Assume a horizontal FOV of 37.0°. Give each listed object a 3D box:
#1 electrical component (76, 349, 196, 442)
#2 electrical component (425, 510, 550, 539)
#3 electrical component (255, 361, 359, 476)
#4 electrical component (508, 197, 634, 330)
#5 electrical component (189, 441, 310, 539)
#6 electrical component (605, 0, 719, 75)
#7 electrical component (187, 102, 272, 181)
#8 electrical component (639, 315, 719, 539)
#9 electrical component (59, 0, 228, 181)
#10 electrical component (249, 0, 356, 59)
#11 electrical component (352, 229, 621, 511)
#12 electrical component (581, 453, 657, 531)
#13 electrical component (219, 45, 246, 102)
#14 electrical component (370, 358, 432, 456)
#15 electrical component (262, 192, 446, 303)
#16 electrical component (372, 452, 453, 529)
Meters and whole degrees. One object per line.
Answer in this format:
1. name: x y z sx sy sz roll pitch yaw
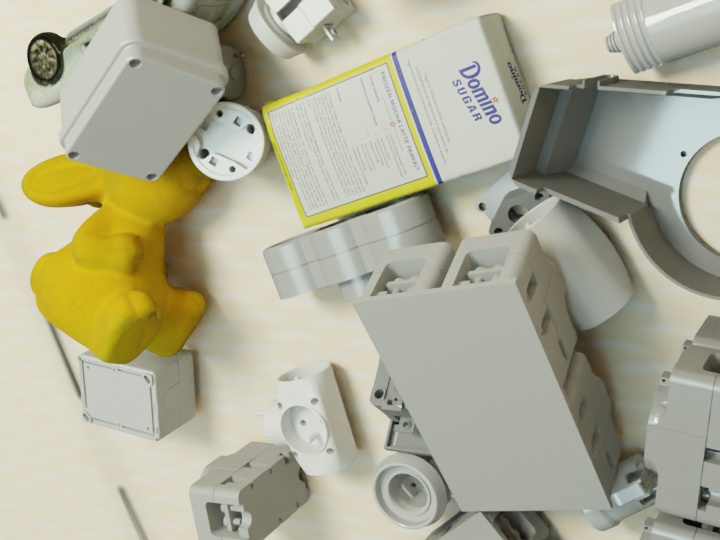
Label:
1. electrical component: -0.188 0.094 0.895 0.096 0.061 0.061 10 111 27
2. electrical component: 0.072 0.249 0.798 0.105 0.060 0.186 51 123 6
3. electrical component: -0.047 0.116 0.831 0.079 0.044 0.077 -11 101 32
4. electrical component: 0.122 0.002 0.693 0.077 0.043 0.079 51 137 -7
5. electrical component: -0.089 0.175 0.848 0.056 0.089 0.050 -1 106 30
6. electrical component: 0.180 -0.142 0.615 0.081 0.043 0.043 -16 98 33
7. electrical component: -0.092 -0.093 0.776 0.055 0.047 0.055 1 99 5
8. electrical component: 0.212 0.132 0.651 0.060 0.105 0.186 11 111 27
9. electrical component: -0.149 -0.120 0.731 0.113 0.078 0.057 -44 46 38
10. electrical component: -0.042 -0.177 0.731 0.055 0.048 0.066 -37 86 26
11. electrical component: 0.087 0.067 0.682 0.105 0.060 0.186 -8 124 30
12. electrical component: 0.173 0.148 0.719 0.046 0.040 0.040 -32 89 27
13. electrical component: -0.120 -0.142 0.789 0.078 0.040 0.040 0 106 30
14. electrical component: 0.039 0.085 0.752 0.042 0.064 0.081 1 65 30
15. electrical component: 0.000 0.000 0.760 0.138 0.052 0.073 -17 97 33
16. electrical component: 0.045 0.152 0.783 0.058 0.057 0.078 47 123 8
